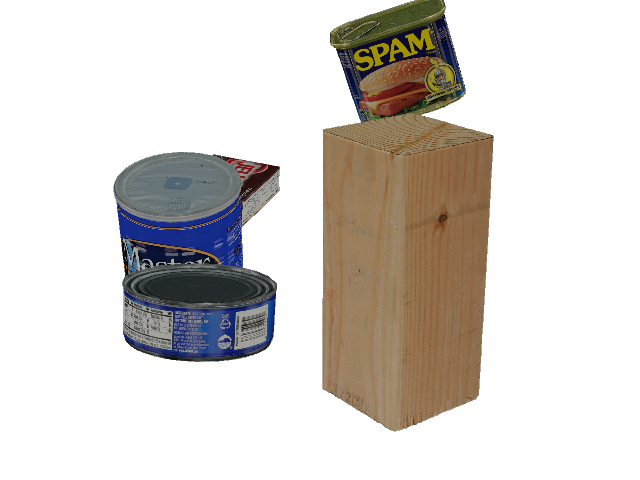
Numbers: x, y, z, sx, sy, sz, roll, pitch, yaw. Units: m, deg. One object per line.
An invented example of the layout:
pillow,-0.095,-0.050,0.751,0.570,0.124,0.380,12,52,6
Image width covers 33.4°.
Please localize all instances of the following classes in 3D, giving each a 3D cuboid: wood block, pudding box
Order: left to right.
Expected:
pudding box,-0.109,-0.061,1.267,0.090,0.039,0.113,11,31,18
wood block,0.062,0.021,0.786,0.090,0.206,0.090,-14,25,-35

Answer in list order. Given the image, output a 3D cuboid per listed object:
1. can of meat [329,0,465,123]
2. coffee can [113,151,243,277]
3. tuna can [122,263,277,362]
can of meat,0.069,-0.153,0.925,0.102,0.084,0.057,-16,27,9
coffee can,-0.115,0.011,0.898,0.103,0.140,0.103,0,33,0
tuna can,-0.068,0.039,0.597,0.086,0.034,0.086,3,13,-1
